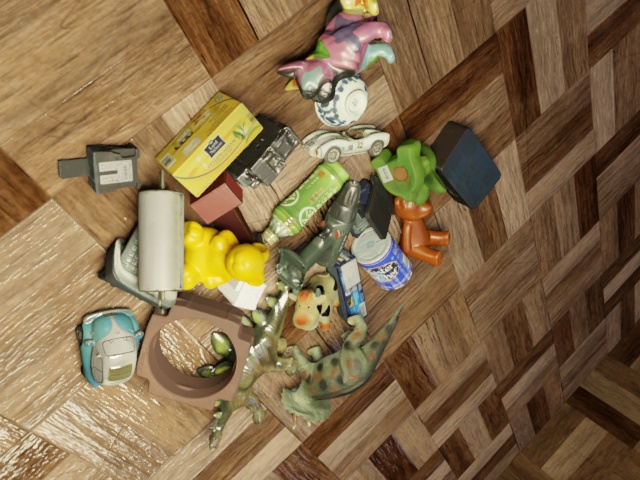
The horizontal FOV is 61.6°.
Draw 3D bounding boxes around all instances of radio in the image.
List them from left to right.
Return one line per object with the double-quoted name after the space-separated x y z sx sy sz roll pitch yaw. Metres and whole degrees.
0.368 -0.185 1.383 0.229 0.073 0.131 36 90 -42 "radio"

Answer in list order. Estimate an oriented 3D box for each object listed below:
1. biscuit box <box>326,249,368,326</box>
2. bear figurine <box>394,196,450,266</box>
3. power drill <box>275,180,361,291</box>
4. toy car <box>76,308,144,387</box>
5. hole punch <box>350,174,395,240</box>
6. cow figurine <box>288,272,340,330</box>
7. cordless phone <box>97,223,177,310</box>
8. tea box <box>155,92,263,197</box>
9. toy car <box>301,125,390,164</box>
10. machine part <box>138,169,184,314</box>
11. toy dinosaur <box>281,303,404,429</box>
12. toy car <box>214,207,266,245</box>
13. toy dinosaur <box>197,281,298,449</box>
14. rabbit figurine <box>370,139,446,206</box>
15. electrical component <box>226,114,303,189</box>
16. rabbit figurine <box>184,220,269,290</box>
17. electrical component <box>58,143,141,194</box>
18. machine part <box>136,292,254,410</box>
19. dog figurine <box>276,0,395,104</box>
0.066 0.118 1.321 0.059 0.063 0.202 -30 130 -22 "biscuit box"
0.252 -0.048 1.336 0.120 0.132 0.195 -54 147 -44 "bear figurine"
-0.002 -0.003 1.135 0.207 0.086 0.231 -48 163 -39 "power drill"
-0.387 0.214 0.996 0.109 0.103 0.161 -3 114 -36 "toy car"
0.108 -0.070 1.247 0.142 0.092 0.116 49 50 -40 "hole punch"
-0.010 0.136 1.207 0.195 0.086 0.127 -57 144 -61 "cow figurine"
-0.301 0.020 0.982 0.146 0.089 0.184 40 68 -43 "cordless phone"
-0.194 -0.168 0.937 0.169 0.098 0.068 -46 134 -5 "tea box"
0.055 -0.204 1.126 0.202 0.074 0.056 -14 126 -32 "toy car"
-0.270 0.003 0.912 0.079 0.079 0.243 0 88 -38 "machine part"
0.050 0.311 1.290 0.405 0.192 0.131 -31 149 18 "toy dinosaur"
-0.173 -0.035 1.047 0.089 0.053 0.201 -20 131 7 "toy car"
-0.147 0.252 1.205 0.198 0.105 0.471 30 85 -40 "toy dinosaur"
0.227 -0.165 1.236 0.170 0.121 0.159 -35 94 -48 "rabbit figurine"
-0.113 -0.160 0.993 0.134 0.115 0.058 -51 132 -6 "electrical component"
-0.162 0.042 0.967 0.162 0.173 0.122 20 78 -46 "rabbit figurine"
-0.357 -0.117 0.873 0.119 0.048 0.074 -9 118 -36 "electrical component"
-0.243 0.217 1.061 0.201 0.087 0.201 17 105 -5 "machine part"
0.019 -0.357 0.994 0.219 0.191 0.108 -23 169 3 "dog figurine"
